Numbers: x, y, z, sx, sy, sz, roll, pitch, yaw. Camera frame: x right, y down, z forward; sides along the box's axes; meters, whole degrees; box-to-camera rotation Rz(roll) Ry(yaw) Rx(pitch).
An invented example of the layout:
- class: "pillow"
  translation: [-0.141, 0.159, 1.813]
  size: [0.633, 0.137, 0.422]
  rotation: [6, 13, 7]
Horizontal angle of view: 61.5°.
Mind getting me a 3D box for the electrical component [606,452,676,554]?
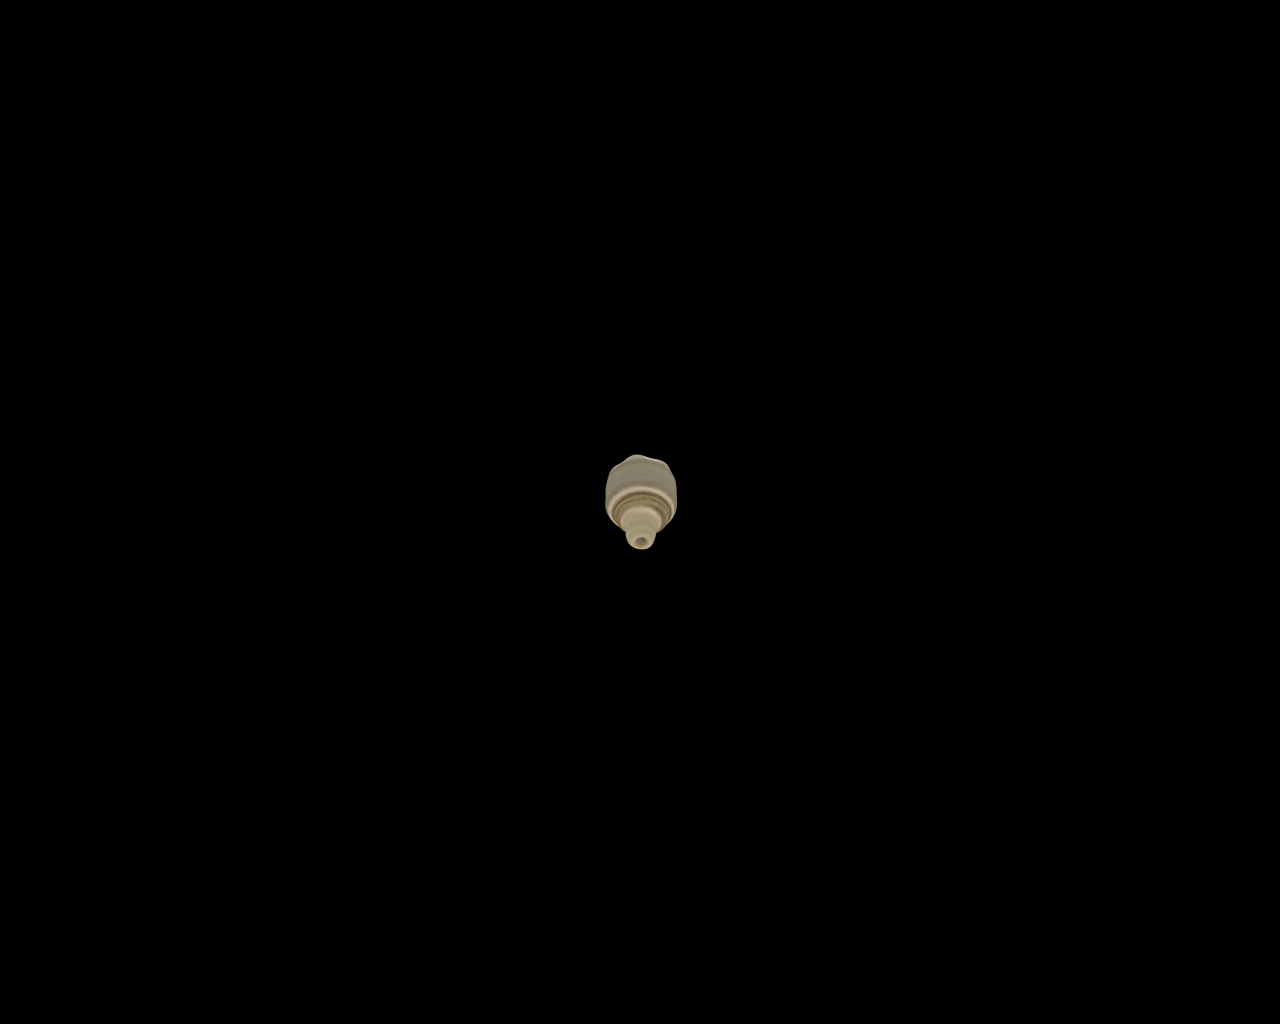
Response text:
- class: "electrical component"
  translation: [0.001, -0.003, 0.650]
  size: [0.043, 0.043, 0.062]
  rotation: [0, 43, 0]
